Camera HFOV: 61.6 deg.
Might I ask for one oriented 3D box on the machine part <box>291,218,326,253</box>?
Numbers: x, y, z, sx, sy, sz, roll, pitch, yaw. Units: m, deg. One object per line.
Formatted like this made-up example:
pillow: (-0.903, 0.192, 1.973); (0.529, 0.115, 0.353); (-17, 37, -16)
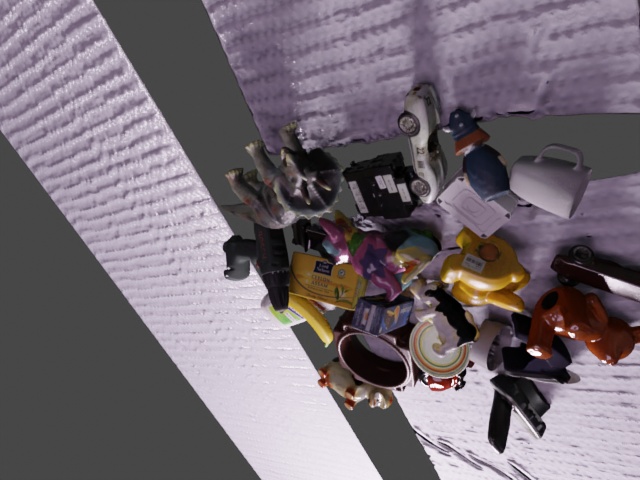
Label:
machine part: (-0.002, -0.004, 1.176); (0.139, 0.039, 0.084); (18, 126, 22)

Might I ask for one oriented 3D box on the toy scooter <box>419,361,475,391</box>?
toy scooter: (0.288, 0.272, 1.189); (0.135, 0.075, 0.183); (10, 125, 27)

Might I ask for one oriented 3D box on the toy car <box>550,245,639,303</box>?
toy car: (0.489, 0.062, 0.883); (0.202, 0.053, 0.089); (21, 156, 21)

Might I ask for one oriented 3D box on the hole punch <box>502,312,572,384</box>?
hole punch: (0.407, 0.198, 1.007); (0.116, 0.142, 0.092); (6, 103, 12)

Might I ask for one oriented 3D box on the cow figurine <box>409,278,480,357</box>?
cow figurine: (0.246, 0.139, 1.074); (0.098, 0.068, 0.167); (-38, 66, 34)

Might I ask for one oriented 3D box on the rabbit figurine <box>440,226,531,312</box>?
rabbit figurine: (0.304, 0.066, 0.993); (0.162, 0.122, 0.173); (18, 148, 9)

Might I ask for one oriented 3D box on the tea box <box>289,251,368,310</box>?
tea box: (0.016, 0.090, 1.190); (0.170, 0.068, 0.098); (10, 87, 27)

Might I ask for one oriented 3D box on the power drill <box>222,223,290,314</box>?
power drill: (-0.146, 0.054, 1.233); (0.207, 0.086, 0.232); (-11, 83, 57)

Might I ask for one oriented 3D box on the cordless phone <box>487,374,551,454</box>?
cordless phone: (0.407, 0.384, 1.121); (0.089, 0.184, 0.146); (-25, 109, 40)

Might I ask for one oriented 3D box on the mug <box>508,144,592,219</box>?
mug: (0.349, -0.097, 0.823); (0.107, 0.081, 0.109); (23, 141, 29)

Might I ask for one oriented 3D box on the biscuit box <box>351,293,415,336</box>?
biscuit box: (0.133, 0.147, 1.100); (0.059, 0.202, 0.062); (17, 96, 25)

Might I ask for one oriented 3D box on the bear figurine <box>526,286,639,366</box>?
bear figurine: (0.461, 0.167, 0.919); (0.196, 0.132, 0.120); (36, 134, -12)

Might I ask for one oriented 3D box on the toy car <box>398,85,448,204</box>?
toy car: (0.176, -0.155, 0.894); (0.056, 0.073, 0.201); (4, 128, 32)

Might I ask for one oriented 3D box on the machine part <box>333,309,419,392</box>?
machine part: (0.139, 0.255, 1.268); (0.202, 0.087, 0.200); (9, 130, 27)

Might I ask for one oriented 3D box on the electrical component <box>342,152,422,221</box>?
electrical component: (0.124, -0.097, 0.994); (0.134, 0.058, 0.114); (-2, 126, 35)

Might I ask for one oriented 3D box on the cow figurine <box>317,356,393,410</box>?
cow figurine: (0.102, 0.366, 1.379); (0.195, 0.127, 0.085); (27, 138, 33)

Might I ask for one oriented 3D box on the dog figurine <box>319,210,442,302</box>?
dog figurine: (0.105, 0.006, 1.059); (0.219, 0.108, 0.191); (43, 123, 10)

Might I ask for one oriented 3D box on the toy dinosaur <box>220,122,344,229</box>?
toy dinosaur: (-0.085, -0.090, 1.071); (0.192, 0.131, 0.405); (60, 148, 8)

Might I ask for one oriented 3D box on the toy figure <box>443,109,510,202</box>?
toy figure: (0.248, -0.136, 0.855); (0.058, 0.064, 0.154); (101, 147, -77)
